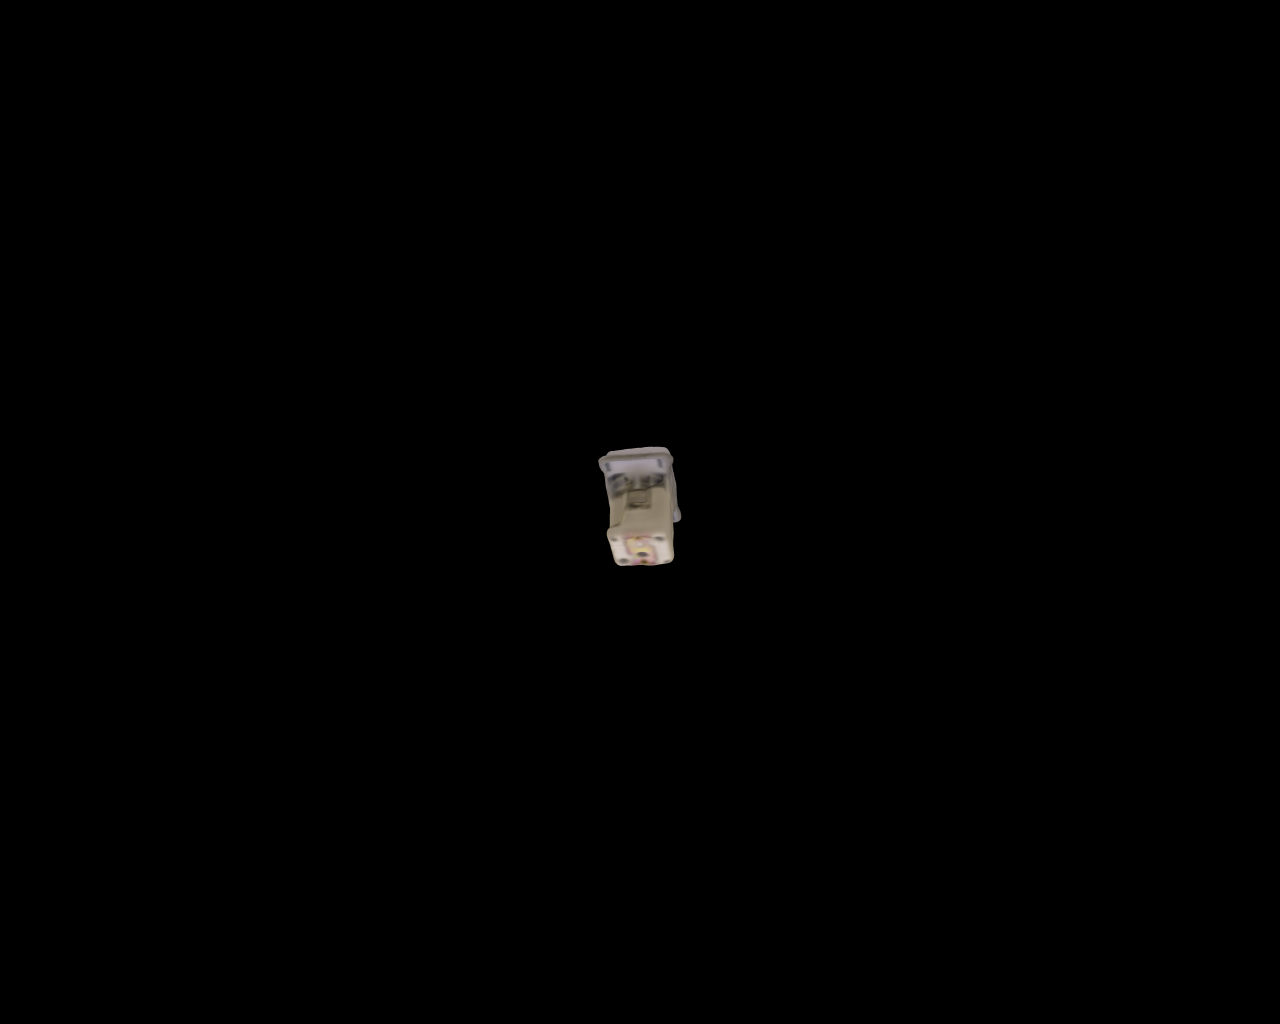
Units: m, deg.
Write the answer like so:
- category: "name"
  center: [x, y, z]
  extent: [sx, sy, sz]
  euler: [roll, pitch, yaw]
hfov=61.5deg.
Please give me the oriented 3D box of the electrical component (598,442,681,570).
- category: "electrical component"
  center: [0.001, -0.003, 0.650]
  extent: [0.042, 0.064, 0.081]
  euler: [-4, -29, 7]
